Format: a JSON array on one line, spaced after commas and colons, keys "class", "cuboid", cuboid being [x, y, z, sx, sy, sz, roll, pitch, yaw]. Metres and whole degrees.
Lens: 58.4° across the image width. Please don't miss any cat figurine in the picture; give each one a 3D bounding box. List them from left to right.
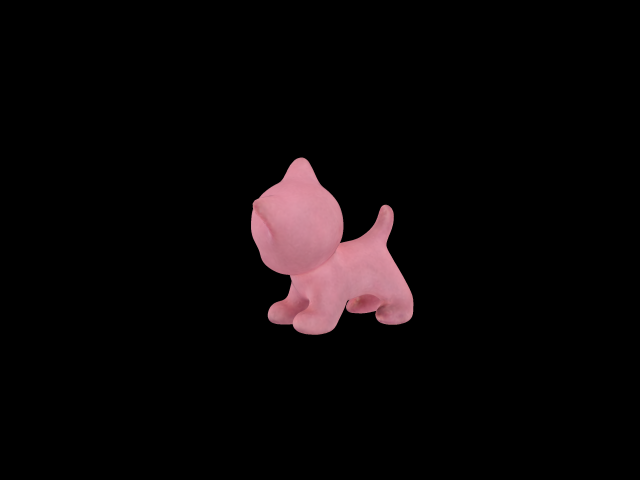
[{"class": "cat figurine", "cuboid": [0.004, 0.001, 0.400, 0.128, 0.118, 0.067, -3, 5, -31]}]
